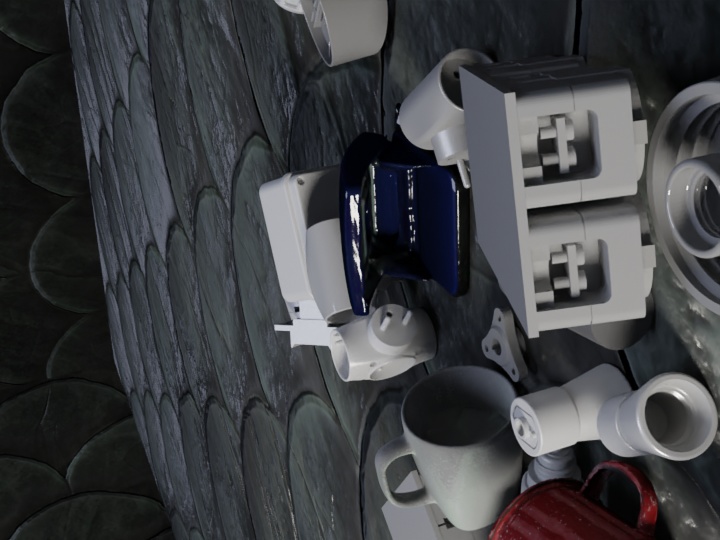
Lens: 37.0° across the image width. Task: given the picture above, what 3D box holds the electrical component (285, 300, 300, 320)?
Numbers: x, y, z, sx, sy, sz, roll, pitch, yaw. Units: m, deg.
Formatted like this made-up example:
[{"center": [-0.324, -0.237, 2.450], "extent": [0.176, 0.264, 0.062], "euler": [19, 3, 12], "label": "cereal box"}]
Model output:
[{"center": [-0.045, 0.039, 1.077], "extent": [0.055, 0.055, 0.047], "euler": [-178, 73, -70], "label": "electrical component"}]

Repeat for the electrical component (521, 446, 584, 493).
[{"center": [0.124, 0.137, 0.687], "extent": [0.040, 0.040, 0.078], "euler": [-130, 33, -53], "label": "electrical component"}]

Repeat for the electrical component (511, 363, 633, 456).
[{"center": [0.121, 0.083, 0.621], "extent": [0.044, 0.065, 0.044], "euler": [167, 90, -71], "label": "electrical component"}]

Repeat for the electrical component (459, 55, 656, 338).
[{"center": [0.094, -0.048, 0.539], "extent": [0.186, 0.060, 0.105], "euler": [-93, -5, -76], "label": "electrical component"}]

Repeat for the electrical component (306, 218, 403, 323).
[{"center": [0.000, 0.000, 0.886], "extent": [0.043, 0.079, 0.077], "euler": [-37, 61, 54], "label": "electrical component"}]

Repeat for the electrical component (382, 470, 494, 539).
[{"center": [0.087, 0.250, 0.833], "extent": [0.105, 0.060, 0.186], "euler": [113, 139, -60], "label": "electrical component"}]

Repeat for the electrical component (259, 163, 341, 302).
[{"center": [-0.033, -0.033, 0.950], "extent": [0.057, 0.078, 0.113], "euler": [-10, 93, 54], "label": "electrical component"}]

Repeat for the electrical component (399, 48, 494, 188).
[{"center": [0.063, -0.093, 0.701], "extent": [0.077, 0.043, 0.079], "euler": [145, 110, -70], "label": "electrical component"}]

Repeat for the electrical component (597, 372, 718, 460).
[{"center": [0.153, 0.080, 0.568], "extent": [0.065, 0.044, 0.044], "euler": [132, 123, -73], "label": "electrical component"}]

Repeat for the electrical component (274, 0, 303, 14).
[{"center": [-0.047, -0.251, 0.908], "extent": [0.048, 0.048, 0.062], "euler": [-121, 33, -42], "label": "electrical component"}]

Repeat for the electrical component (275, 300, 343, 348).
[{"center": [-0.037, 0.040, 1.015], "extent": [0.081, 0.042, 0.063], "euler": [1, 99, 30], "label": "electrical component"}]

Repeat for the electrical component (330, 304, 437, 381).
[{"center": [0.023, 0.053, 0.860], "extent": [0.079, 0.077, 0.044], "euler": [115, 139, -60], "label": "electrical component"}]

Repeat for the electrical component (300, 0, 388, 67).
[{"center": [-0.020, -0.207, 0.826], "extent": [0.099, 0.064, 0.099], "euler": [167, 90, -71], "label": "electrical component"}]

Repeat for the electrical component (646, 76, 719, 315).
[{"center": [0.161, -0.031, 0.438], "extent": [0.108, 0.060, 0.108], "euler": [167, 90, -71], "label": "electrical component"}]
